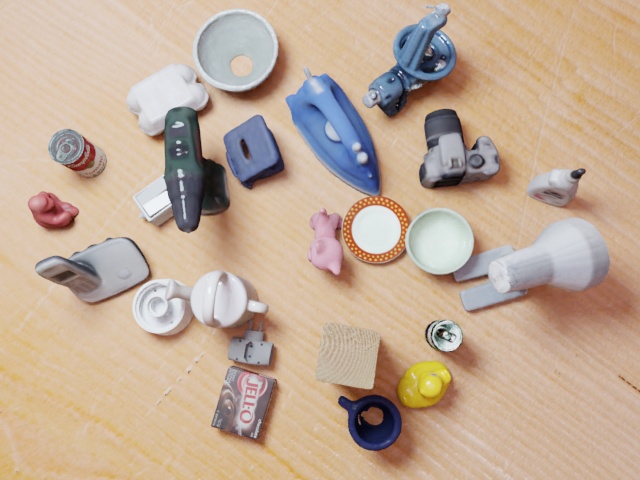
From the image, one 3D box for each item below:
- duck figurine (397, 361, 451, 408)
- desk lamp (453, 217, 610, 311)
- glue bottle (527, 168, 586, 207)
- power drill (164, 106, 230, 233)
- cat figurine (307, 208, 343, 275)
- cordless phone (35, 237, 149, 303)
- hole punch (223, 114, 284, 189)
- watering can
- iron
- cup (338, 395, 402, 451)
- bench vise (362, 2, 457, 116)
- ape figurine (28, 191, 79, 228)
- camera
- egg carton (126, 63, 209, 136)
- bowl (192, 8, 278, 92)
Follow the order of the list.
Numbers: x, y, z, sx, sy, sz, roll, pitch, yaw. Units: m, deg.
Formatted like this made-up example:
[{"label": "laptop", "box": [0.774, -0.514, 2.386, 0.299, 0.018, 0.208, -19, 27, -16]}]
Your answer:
[{"label": "duck figurine", "box": [0.187, 0.258, 1.011, 0.104, 0.086, 0.077, -31, 81, -2]}, {"label": "desk lamp", "box": [0.348, 0.050, 0.969, 0.203, 0.213, 0.118, -17, 81, 0]}, {"label": "glue bottle", "box": [0.426, -0.100, 1.008, 0.078, 0.173, 0.037, 18, 83, 6]}, {"label": "power drill", "box": [-0.222, -0.110, 1.022, 0.075, 0.208, 0.230, -11, 81, 2]}, {"label": "cat figurine", "box": [0.010, 0.004, 1.041, 0.067, 0.118, 0.128, -3, 82, 3]}, {"label": "cordless phone", "box": [-0.403, 0.046, 1.020, 0.147, 0.185, 0.094, -27, 81, -1]}, {"label": "hole punch", "box": [-0.129, -0.167, 1.085, 0.101, 0.091, 0.108, -22, 81, 0]}, {"label": "watering can", "box": [-0.180, 0.105, 0.996, 0.173, 0.194, 0.101, -11, 81, 1]}, {"label": "iron", "box": [0.039, -0.200, 1.057, 0.118, 0.141, 0.258, -34, 82, -2]}, {"label": "cup", "box": [0.082, 0.307, 1.005, 0.117, 0.095, 0.092, 31, 84, 7]}, {"label": "bench vise", "box": [0.172, -0.316, 1.028, 0.121, 0.220, 0.207, 30, 84, 7]}, {"label": "ape figurine", "box": [-0.518, -0.061, 1.088, 0.076, 0.092, 0.078, -26, 81, -1]}, {"label": "camera", "box": [0.252, -0.176, 1.064, 0.143, 0.101, 0.137, -8, 81, 2]}, {"label": "egg carton", "box": [-0.298, -0.275, 1.120, 0.150, 0.069, 0.107, -32, 81, -2]}, {"label": "bowl", "box": [-0.160, -0.360, 1.123, 0.167, 0.075, 0.167, 0, 82, 3]}]
